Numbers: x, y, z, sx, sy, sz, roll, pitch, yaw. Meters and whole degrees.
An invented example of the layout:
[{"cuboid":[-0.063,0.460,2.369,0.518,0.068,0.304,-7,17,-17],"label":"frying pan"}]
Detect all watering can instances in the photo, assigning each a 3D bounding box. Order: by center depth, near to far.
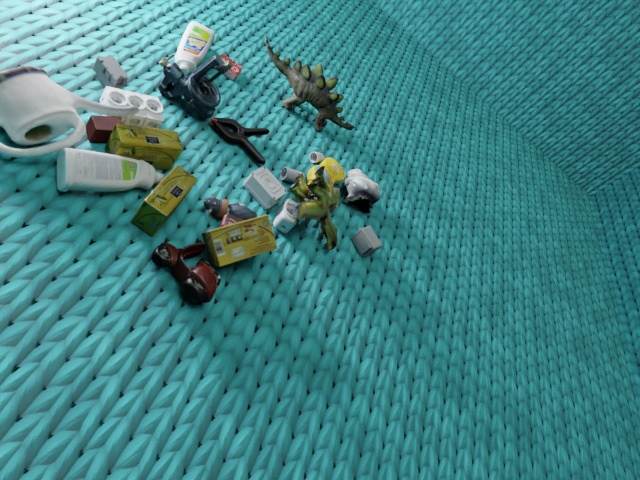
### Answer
[{"cuboid":[-0.638,-0.319,1.235,0.353,0.102,0.225,-35,83,-37],"label":"watering can"}]

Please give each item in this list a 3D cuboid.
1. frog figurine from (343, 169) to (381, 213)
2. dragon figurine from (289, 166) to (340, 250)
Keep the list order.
[{"cuboid":[0.151,-0.195,1.843,0.137,0.120,0.163,12,59,-10],"label":"frog figurine"},{"cuboid":[0.005,-0.079,1.579,0.239,0.121,0.419,60,24,-24],"label":"dragon figurine"}]
